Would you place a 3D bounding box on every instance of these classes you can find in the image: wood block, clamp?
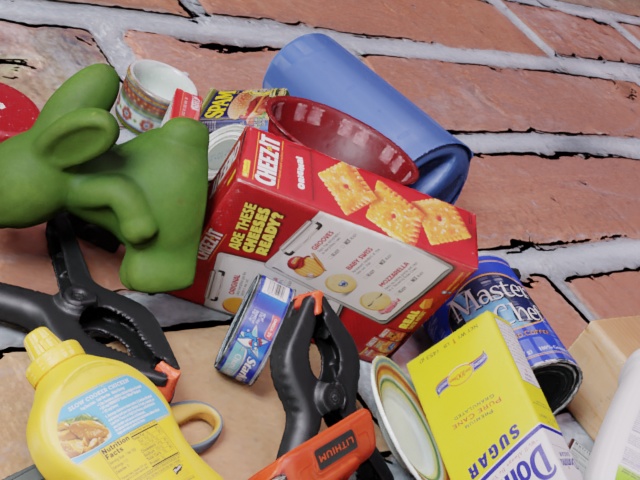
[{"bbox_3d":[0.326,0.178,1.021,0.090,0.090,0.206,-2,44,-40],"label":"wood block"},{"bbox_3d":[-0.006,0.126,0.797,0.120,0.039,0.171,-11,84,-48],"label":"clamp"},{"bbox_3d":[-0.185,0.049,0.806,0.210,0.036,0.164,30,30,13],"label":"clamp"}]

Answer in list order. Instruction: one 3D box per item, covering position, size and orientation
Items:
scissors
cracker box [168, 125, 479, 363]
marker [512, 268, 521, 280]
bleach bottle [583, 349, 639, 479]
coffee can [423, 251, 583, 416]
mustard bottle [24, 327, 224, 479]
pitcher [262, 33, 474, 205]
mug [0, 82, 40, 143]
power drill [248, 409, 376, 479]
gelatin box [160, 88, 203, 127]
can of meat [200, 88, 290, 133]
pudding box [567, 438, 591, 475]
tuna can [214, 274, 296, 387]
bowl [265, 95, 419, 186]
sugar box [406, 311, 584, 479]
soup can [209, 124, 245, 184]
[{"bbox_3d":[-0.159,0.129,0.748,0.201,0.016,0.096,-1,42,-41],"label":"scissors"},{"bbox_3d":[0.000,0.010,0.899,0.213,0.164,0.072,21,47,-17],"label":"cracker box"},{"bbox_3d":[0.171,0.033,1.162,0.120,0.020,0.020,10,37,-32],"label":"marker"},{"bbox_3d":[0.252,0.201,0.862,0.103,0.068,0.250,29,48,16],"label":"bleach bottle"},{"bbox_3d":[0.162,0.094,0.986,0.102,0.103,0.140,7,39,-34],"label":"coffee can"},{"bbox_3d":[-0.133,0.135,0.692,0.096,0.058,0.192,-25,70,-44],"label":"mustard bottle"},{"bbox_3d":[0.035,-0.117,1.165,0.243,0.145,0.149,47,14,31],"label":"pitcher"},{"bbox_3d":[-0.270,-0.071,0.870,0.117,0.082,0.093,44,33,20],"label":"mug"},{"bbox_3d":[0.047,0.213,0.722,0.184,0.057,0.188,-19,72,-47],"label":"power drill"},{"bbox_3d":[-0.139,-0.086,0.996,0.030,0.089,0.073,21,33,-15],"label":"gelatin box"},{"bbox_3d":[-0.076,-0.117,1.090,0.084,0.057,0.102,-1,30,11],"label":"can of meat"},{"bbox_3d":[0.229,0.233,0.910,0.090,0.039,0.113,37,30,10],"label":"pudding box"},{"bbox_3d":[-0.052,0.071,0.852,0.033,0.086,0.086,26,32,-6],"label":"tuna can"},{"bbox_3d":[0.011,-0.075,1.018,0.162,0.055,0.162,23,22,-10],"label":"bowl"},{"bbox_3d":[0.142,0.155,0.868,0.048,0.093,0.176,30,31,-43],"label":"sugar box"},{"bbox_3d":[-0.062,-0.046,0.947,0.102,0.068,0.068,52,13,-41],"label":"soup can"}]
